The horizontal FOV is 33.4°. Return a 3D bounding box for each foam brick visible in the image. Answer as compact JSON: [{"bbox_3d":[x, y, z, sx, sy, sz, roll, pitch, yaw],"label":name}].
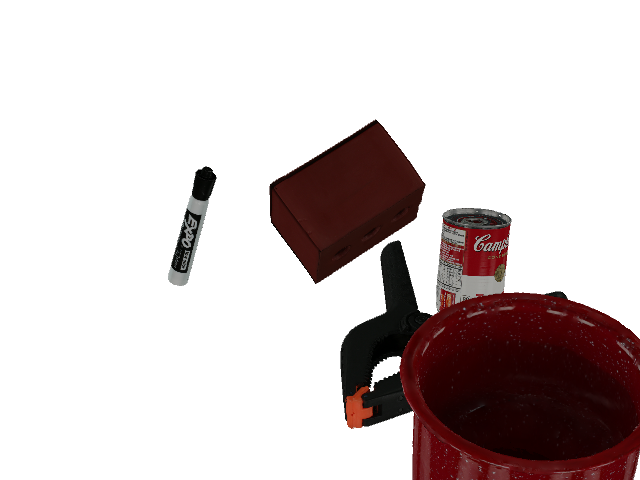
[{"bbox_3d":[0.015,-0.022,0.629,0.078,0.051,0.053,-33,-19,-14],"label":"foam brick"}]

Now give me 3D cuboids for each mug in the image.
[{"bbox_3d":[0.088,0.080,0.399,0.117,0.081,0.093,4,36,9],"label":"mug"}]

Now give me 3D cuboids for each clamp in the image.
[{"bbox_3d":[0.071,0.069,0.822,0.165,0.036,0.209,22,40,34],"label":"clamp"}]

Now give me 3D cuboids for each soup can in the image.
[{"bbox_3d":[0.153,0.025,1.072,0.068,0.102,0.068,2,16,-1],"label":"soup can"}]

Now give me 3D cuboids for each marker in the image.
[{"bbox_3d":[-0.114,-0.012,0.951,0.020,0.121,0.020,14,31,-9],"label":"marker"}]
